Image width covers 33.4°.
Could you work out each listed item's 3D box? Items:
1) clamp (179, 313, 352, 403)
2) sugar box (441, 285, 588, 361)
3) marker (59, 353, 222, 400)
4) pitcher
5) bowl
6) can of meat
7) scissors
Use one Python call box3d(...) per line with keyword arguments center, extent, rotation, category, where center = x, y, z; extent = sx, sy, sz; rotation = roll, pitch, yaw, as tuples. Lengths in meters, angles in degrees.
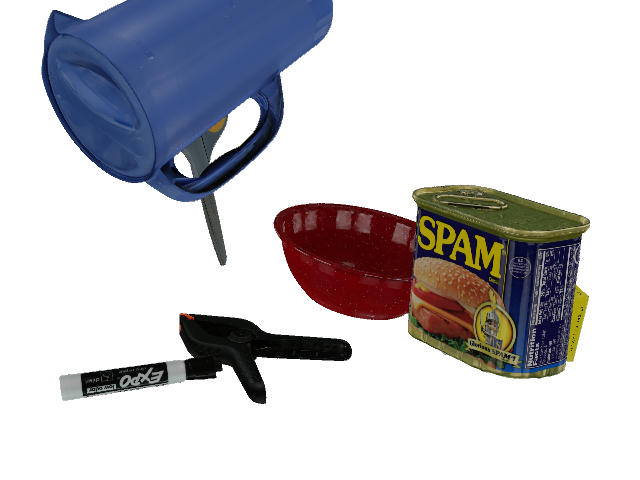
box3d(center=(-0.091, 0.127, 1.230), extent=(0.210, 0.036, 0.164), rotation=(13, 21, 29), category="clamp")
box3d(center=(0.234, 0.097, 1.315), extent=(0.176, 0.093, 0.048), rotation=(3, 18, -16), category="sugar box")
box3d(center=(-0.134, 0.102, 0.805), extent=(0.121, 0.020, 0.020), rotation=(-7, 1, -11), category="marker")
box3d(center=(-0.096, -0.154, 0.899), extent=(0.145, 0.149, 0.242), rotation=(27, 50, 32), category="pitcher")
box3d(center=(0.036, 0.022, 0.893), extent=(0.162, 0.055, 0.162), rotation=(10, 20, -4), category="bowl")
box3d(center=(0.094, 0.021, 0.589), extent=(0.057, 0.084, 0.102), rotation=(-8, 19, -33), category="can of meat")
box3d(center=(-0.115, -0.083, 1.148), extent=(0.096, 0.202, 0.016), rotation=(-33, 13, -35), category="scissors")
